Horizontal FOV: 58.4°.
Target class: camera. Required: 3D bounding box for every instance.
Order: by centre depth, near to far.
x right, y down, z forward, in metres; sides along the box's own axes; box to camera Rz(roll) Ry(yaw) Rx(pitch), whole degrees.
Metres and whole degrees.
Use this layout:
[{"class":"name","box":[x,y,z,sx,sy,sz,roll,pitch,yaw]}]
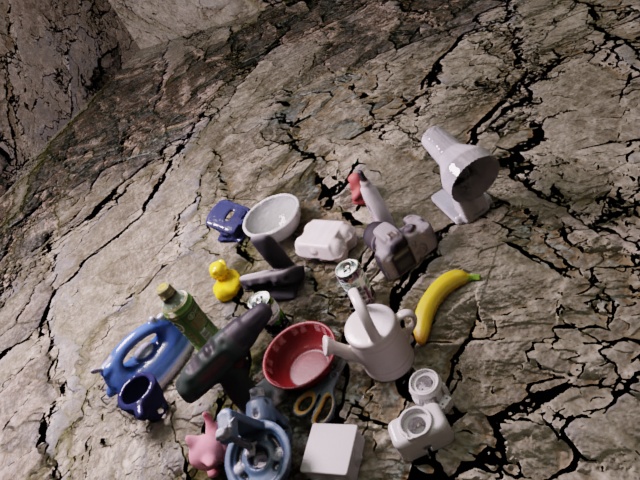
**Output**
[{"class":"camera","box":[0.164,-0.007,1.275,0.143,0.101,0.136,-36,37,-9]}]

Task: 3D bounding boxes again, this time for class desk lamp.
[{"class":"desk lamp","box":[0.299,-0.137,1.242,0.118,0.214,0.202,-32,37,-3]}]

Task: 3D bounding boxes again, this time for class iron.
[{"class":"iron","box":[-0.396,0.251,1.312,0.118,0.142,0.259,15,55,43]}]

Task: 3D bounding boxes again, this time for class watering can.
[{"class":"watering can","box":[0.089,0.169,1.043,0.173,0.195,0.100,-39,38,-12]}]

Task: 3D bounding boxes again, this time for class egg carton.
[{"class":"egg carton","box":[0.013,0.005,1.387,0.149,0.070,0.107,4,49,37]}]

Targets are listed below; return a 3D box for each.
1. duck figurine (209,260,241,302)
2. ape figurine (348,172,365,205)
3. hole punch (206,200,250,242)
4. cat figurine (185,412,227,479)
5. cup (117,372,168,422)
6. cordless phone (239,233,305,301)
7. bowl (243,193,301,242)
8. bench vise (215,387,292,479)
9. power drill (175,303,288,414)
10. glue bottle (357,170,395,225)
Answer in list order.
[{"class":"duck figurine","box":[-0.247,0.095,1.440,0.077,0.086,0.104,-19,38,15]},{"class":"ape figurine","box":[0.102,-0.137,1.473,0.075,0.092,0.078,11,53,41]},{"class":"hole punch","box":[-0.250,-0.057,1.614,0.100,0.091,0.109,0,46,33]},{"class":"cat figurine","box":[-0.204,0.379,1.058,0.067,0.118,0.127,-22,38,10]},{"class":"cup","box":[-0.364,0.351,1.215,0.091,0.095,0.117,-32,37,-3]},{"class":"cordless phone","box":[-0.131,0.054,1.329,0.147,0.185,0.094,-14,40,20]},{"class":"bowl","box":[-0.117,-0.044,1.524,0.167,0.075,0.167,-18,39,15]},{"class":"bench vise","box":[-0.125,0.333,0.974,0.121,0.220,0.206,-34,37,-5]},{"class":"power drill","box":[-0.149,0.247,1.098,0.230,0.209,0.075,-36,37,-8]},{"class":"glue bottle","box":[0.123,-0.098,1.346,0.037,0.174,0.078,-33,37,-4]}]
